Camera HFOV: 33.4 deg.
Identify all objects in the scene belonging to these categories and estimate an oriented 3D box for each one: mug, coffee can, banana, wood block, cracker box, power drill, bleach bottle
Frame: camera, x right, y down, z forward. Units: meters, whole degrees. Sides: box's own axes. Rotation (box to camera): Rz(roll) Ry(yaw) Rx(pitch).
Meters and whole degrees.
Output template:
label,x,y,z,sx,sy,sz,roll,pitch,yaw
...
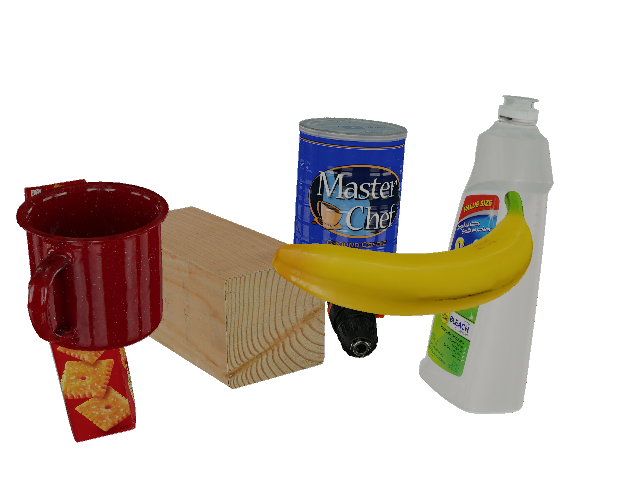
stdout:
label,x,y,z,sx,sy,sz,roll,pitch,yaw
mug,-0.145,0.022,0.667,0.093,0.081,0.117,8,26,14
coffee can,0.027,-0.041,1.024,0.103,0.140,0.103,3,14,-1
banana,0.066,0.016,0.655,0.197,0.037,0.070,-12,46,-34
wood block,-0.092,0.040,0.885,0.090,0.090,0.206,-11,19,-34
cracker box,-0.244,0.069,1.087,0.072,0.214,0.164,-11,34,-12
power drill,0.100,0.066,1.188,0.187,0.057,0.184,-4,28,-5
bleach bottle,0.140,0.008,0.869,0.068,0.251,0.103,1,14,-21
